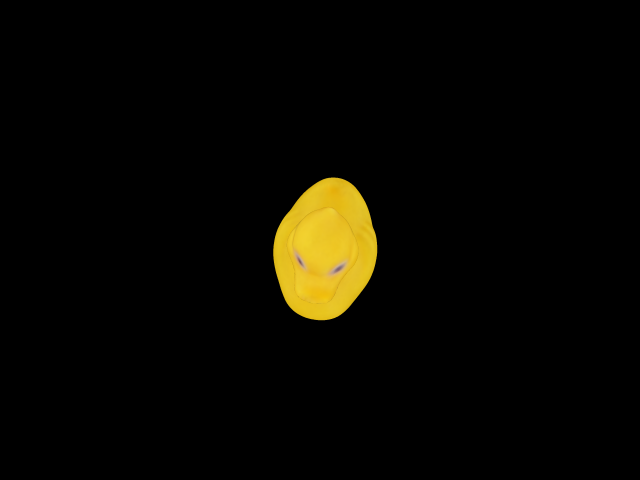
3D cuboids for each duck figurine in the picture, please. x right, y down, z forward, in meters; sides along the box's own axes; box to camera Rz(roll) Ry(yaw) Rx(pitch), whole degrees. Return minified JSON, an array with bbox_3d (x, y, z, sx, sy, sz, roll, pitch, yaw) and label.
[{"bbox_3d":[0.004,0.001,0.400,0.077,0.086,0.104,11,79,3],"label":"duck figurine"}]
